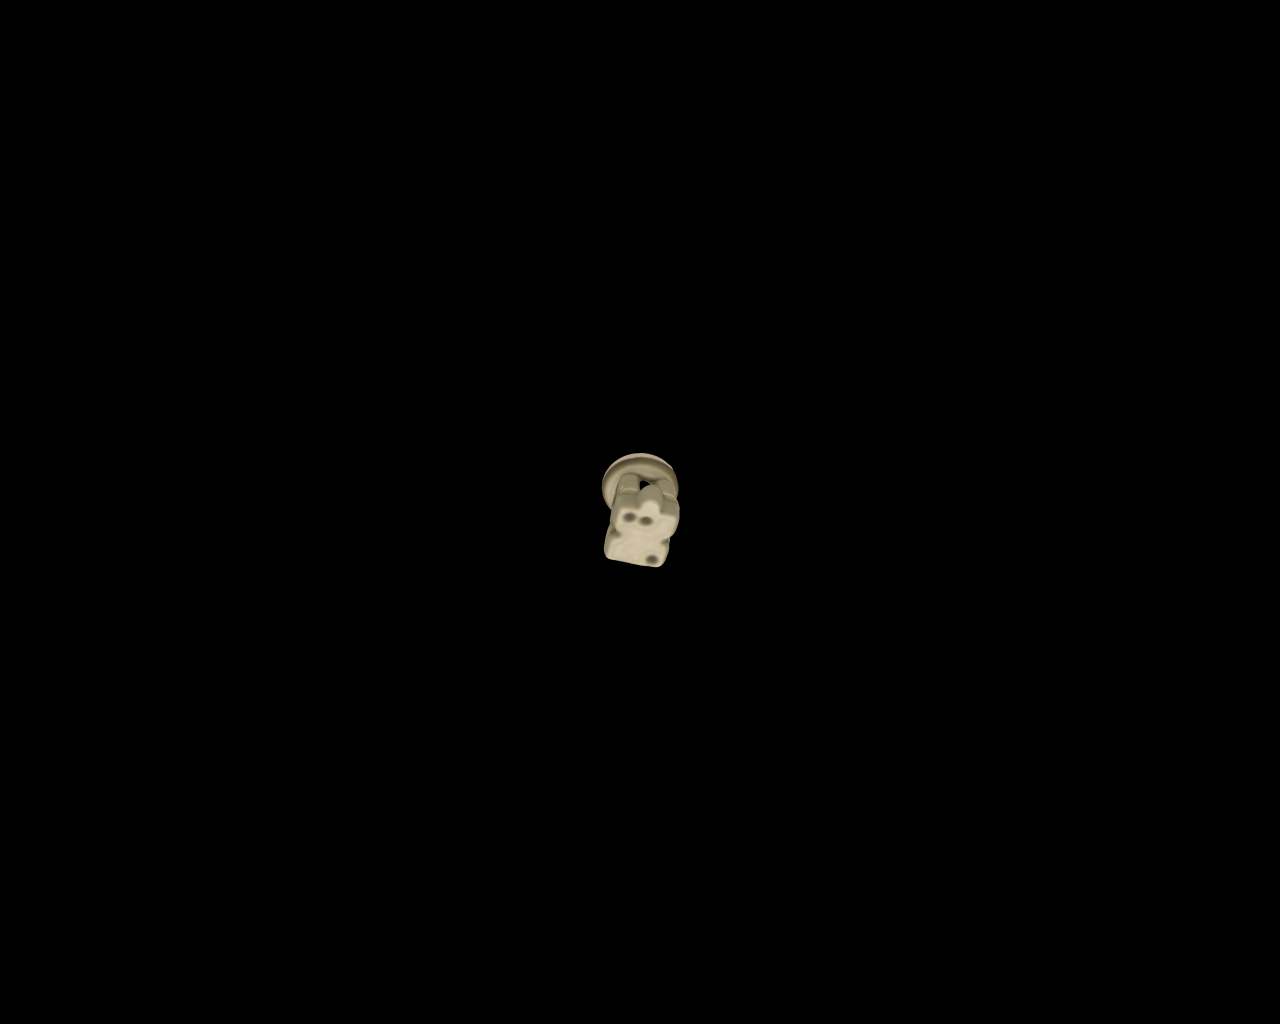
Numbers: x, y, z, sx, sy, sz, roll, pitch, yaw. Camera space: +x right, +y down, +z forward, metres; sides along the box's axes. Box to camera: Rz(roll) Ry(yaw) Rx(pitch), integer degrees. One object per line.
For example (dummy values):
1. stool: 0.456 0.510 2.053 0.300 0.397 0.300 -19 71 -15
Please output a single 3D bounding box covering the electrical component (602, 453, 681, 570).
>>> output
1. electrical component: 0.001 -0.003 0.650 0.048 0.066 0.055 11 40 -9
